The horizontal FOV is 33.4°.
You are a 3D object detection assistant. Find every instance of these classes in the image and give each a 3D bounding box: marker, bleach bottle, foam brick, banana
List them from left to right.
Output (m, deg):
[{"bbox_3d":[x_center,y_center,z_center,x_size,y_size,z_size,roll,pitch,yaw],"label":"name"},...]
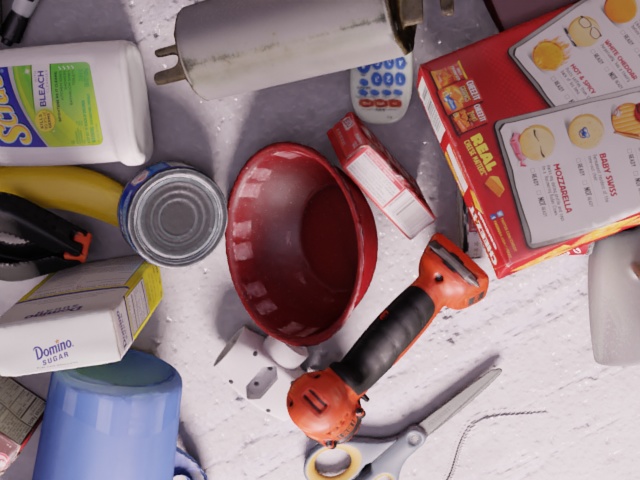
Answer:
[{"bbox_3d":[-0.266,-0.098,0.854,0.251,0.068,0.102,-6,97,6],"label":"bleach bottle"},{"bbox_3d":[-0.224,-0.208,0.845,0.020,0.020,0.121,29,104,-5],"label":"marker"},{"bbox_3d":[-0.229,-0.031,0.883,0.198,0.037,0.070,9,105,0],"label":"banana"},{"bbox_3d":[0.163,-0.195,0.812,0.078,0.053,0.051,-24,103,9],"label":"foam brick"}]

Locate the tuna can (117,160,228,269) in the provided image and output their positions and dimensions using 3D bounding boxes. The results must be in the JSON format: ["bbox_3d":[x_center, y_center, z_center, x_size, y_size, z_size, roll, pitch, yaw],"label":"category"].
[{"bbox_3d":[-0.119,-0.020,0.865,0.086,0.034,0.086,-5,105,-22],"label":"tuna can"}]

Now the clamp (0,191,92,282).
[{"bbox_3d":[-0.292,-0.012,0.855,0.210,0.036,0.164,2,139,3],"label":"clamp"}]

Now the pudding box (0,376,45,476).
[{"bbox_3d":[-0.294,0.139,0.904,0.113,0.090,0.039,38,102,-7],"label":"pudding box"}]

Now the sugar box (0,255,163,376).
[{"bbox_3d":[-0.184,0.056,0.831,0.093,0.176,0.048,-9,104,4],"label":"sugar box"}]

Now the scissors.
[{"bbox_3d":[0.062,0.167,0.932,0.096,0.016,0.202,33,104,-5],"label":"scissors"}]

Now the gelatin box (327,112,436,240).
[{"bbox_3d":[0.048,-0.052,0.835,0.030,0.073,0.089,-39,115,11],"label":"gelatin box"}]

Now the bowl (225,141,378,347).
[{"bbox_3d":[-0.006,0.001,0.847,0.162,0.055,0.162,10,103,46],"label":"bowl"}]

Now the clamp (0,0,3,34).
[{"bbox_3d":[-0.265,-0.241,0.827,0.120,0.039,0.171,38,104,-5],"label":"clamp"}]

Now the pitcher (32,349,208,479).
[{"bbox_3d":[-0.176,0.220,0.910,0.145,0.149,0.243,13,102,15],"label":"pitcher"}]

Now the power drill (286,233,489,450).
[{"bbox_3d":[0.054,0.089,0.854,0.057,0.184,0.187,41,85,12],"label":"power drill"}]

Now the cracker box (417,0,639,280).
[{"bbox_3d":[0.199,-0.087,0.790,0.213,0.072,0.164,-22,79,-2],"label":"cracker box"}]

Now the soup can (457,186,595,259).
[{"bbox_3d":[0.162,-0.020,0.851,0.102,0.068,0.068,-2,105,4],"label":"soup can"}]
